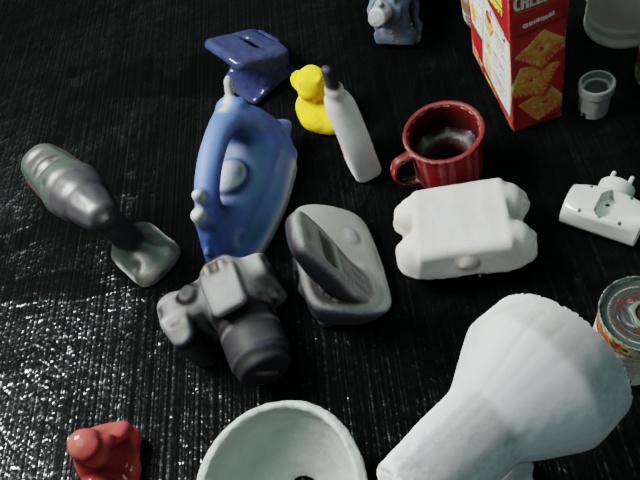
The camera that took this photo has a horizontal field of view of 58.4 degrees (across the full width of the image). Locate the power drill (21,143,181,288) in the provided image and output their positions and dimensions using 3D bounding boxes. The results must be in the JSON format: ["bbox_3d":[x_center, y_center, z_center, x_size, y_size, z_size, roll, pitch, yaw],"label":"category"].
[{"bbox_3d":[-0.264,-0.029,0.703,0.228,0.209,0.076,32,74,32],"label":"power drill"}]

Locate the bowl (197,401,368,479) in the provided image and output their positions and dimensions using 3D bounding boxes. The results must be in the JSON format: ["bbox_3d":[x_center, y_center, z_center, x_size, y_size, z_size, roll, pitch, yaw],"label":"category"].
[{"bbox_3d":[-0.029,0.243,0.538,0.167,0.075,0.167,-9,58,14],"label":"bowl"}]

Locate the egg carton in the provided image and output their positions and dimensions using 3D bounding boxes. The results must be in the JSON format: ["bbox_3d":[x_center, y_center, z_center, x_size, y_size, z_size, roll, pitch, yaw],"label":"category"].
[{"bbox_3d":[0.157,-0.008,0.631,0.150,0.070,0.107,-9,57,14],"label":"egg carton"}]

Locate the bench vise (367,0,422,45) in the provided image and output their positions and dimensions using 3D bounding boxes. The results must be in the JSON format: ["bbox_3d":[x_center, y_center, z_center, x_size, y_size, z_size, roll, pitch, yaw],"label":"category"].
[{"bbox_3d":[0.116,-0.397,0.790,0.121,0.220,0.207,-7,58,15],"label":"bench vise"}]

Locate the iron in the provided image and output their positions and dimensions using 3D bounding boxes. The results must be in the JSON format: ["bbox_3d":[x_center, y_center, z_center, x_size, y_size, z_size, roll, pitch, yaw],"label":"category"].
[{"bbox_3d":[-0.115,-0.073,0.719,0.118,0.142,0.258,0,60,19],"label":"iron"}]

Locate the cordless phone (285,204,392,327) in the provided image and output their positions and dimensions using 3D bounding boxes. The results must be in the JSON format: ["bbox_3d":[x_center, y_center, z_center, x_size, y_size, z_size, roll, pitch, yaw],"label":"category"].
[{"bbox_3d":[0.006,0.002,0.606,0.094,0.185,0.147,-22,55,6],"label":"cordless phone"}]

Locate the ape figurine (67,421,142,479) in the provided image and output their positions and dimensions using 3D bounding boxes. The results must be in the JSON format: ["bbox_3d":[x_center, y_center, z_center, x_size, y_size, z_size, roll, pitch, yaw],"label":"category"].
[{"bbox_3d":[-0.232,0.226,0.608,0.076,0.092,0.078,24,70,29],"label":"ape figurine"}]

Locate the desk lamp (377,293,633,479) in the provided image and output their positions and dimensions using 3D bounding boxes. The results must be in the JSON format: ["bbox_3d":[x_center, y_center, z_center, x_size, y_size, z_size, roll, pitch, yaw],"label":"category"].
[{"bbox_3d":[0.128,0.164,0.448,0.203,0.214,0.117,-43,56,-9],"label":"desk lamp"}]

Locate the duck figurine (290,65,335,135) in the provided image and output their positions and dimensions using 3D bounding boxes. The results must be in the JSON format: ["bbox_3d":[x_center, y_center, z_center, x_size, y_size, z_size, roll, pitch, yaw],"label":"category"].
[{"bbox_3d":[0.000,-0.200,0.792,0.104,0.086,0.077,35,76,32],"label":"duck figurine"}]

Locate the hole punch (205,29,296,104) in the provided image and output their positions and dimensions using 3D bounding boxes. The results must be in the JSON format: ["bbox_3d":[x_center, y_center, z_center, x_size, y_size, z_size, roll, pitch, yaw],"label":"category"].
[{"bbox_3d":[-0.107,-0.283,0.875,0.101,0.091,0.108,-43,56,-9],"label":"hole punch"}]

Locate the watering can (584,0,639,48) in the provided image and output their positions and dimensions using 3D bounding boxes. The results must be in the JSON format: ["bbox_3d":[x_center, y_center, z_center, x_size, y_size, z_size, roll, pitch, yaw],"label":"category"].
[{"bbox_3d":[0.382,-0.335,0.676,0.172,0.194,0.101,10,64,24],"label":"watering can"}]

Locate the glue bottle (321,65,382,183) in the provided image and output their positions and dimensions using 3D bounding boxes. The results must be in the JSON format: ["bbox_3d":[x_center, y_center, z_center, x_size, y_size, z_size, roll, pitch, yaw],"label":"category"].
[{"bbox_3d":[0.031,-0.146,0.695,0.037,0.173,0.078,-27,55,2],"label":"glue bottle"}]

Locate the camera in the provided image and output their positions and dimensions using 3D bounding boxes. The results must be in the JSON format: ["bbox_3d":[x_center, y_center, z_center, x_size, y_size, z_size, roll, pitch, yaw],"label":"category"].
[{"bbox_3d":[-0.099,0.096,0.636,0.143,0.101,0.136,-29,55,0],"label":"camera"}]
